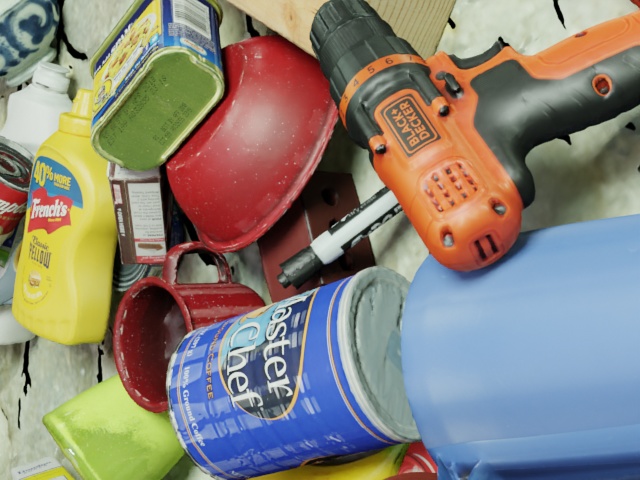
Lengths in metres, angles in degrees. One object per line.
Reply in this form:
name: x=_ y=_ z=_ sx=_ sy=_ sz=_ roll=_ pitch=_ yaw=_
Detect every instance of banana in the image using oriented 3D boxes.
banana: x=-0.013 y=0.150 z=0.717 sx=0.198 sy=0.037 sz=0.069 roll=0 pitch=68 yaw=43

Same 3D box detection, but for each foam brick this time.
foam brick: x=-0.005 y=0.001 z=0.692 sx=0.051 sy=0.052 sz=0.078 roll=-27 pitch=71 yaw=42

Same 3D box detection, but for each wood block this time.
wood block: x=-0.015 y=-0.188 z=0.677 sx=0.206 sy=0.090 sz=0.090 roll=39 pitch=116 yaw=39

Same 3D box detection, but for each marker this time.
marker: x=0.024 y=-0.010 z=0.641 sx=0.121 sy=0.020 sz=0.020 roll=-37 pitch=59 yaw=1

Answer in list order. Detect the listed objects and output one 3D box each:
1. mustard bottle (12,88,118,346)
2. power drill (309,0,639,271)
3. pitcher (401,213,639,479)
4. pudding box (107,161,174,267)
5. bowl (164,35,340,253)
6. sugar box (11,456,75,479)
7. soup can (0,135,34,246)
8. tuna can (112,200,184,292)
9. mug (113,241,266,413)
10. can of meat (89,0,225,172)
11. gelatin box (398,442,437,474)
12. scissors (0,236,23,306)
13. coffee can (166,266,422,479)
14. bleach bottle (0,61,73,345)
mustard bottle: x=-0.191 y=-0.021 z=0.828 sx=0.096 sy=0.058 sz=0.192 roll=22 pitch=105 yaw=45
power drill: x=0.098 y=-0.094 z=0.521 sx=0.188 sy=0.057 sz=0.184 roll=-32 pitch=54 yaw=6
pitcher: x=0.162 y=0.053 z=0.465 sx=0.243 sy=0.144 sz=0.149 roll=-14 pitch=82 yaw=42
pudding box: x=-0.125 y=-0.051 z=0.770 sx=0.090 sy=0.039 sz=0.113 roll=92 pitch=179 yaw=-47
bowl: x=-0.054 y=-0.075 z=0.695 sx=0.162 sy=0.055 sz=0.162 roll=-39 pitch=36 yaw=35
sugar box: x=-0.207 y=0.232 z=0.850 sx=0.176 sy=0.048 sz=0.093 roll=175 pitch=80 yaw=-71
soup can: x=-0.282 y=-0.029 z=0.885 sx=0.102 sy=0.068 sz=0.068 roll=-48 pitch=57 yaw=20
tuna can: x=-0.146 y=-0.002 z=0.849 sx=0.086 sy=0.033 sz=0.086 roll=0 pitch=90 yaw=46
mug: x=-0.087 y=0.059 z=0.755 sx=0.093 sy=0.081 sz=0.117 roll=-3 pitch=88 yaw=46
can of meat: x=-0.105 y=-0.105 z=0.685 sx=0.102 sy=0.057 sz=0.084 roll=-44 pitch=35 yaw=28
gelatin box: x=0.079 y=0.165 z=0.623 sx=0.089 sy=0.030 sz=0.073 roll=36 pitch=114 yaw=39
scissors: x=-0.269 y=0.062 z=0.922 sx=0.202 sy=0.016 sz=0.096 roll=-42 pitch=89 yaw=11
coffee can: x=-0.008 y=0.084 z=0.645 sx=0.141 sy=0.102 sz=0.103 roll=-21 pitch=75 yaw=34
bleach bottle: x=-0.273 y=-0.038 z=0.955 sx=0.103 sy=0.067 sz=0.251 roll=27 pitch=107 yaw=29
